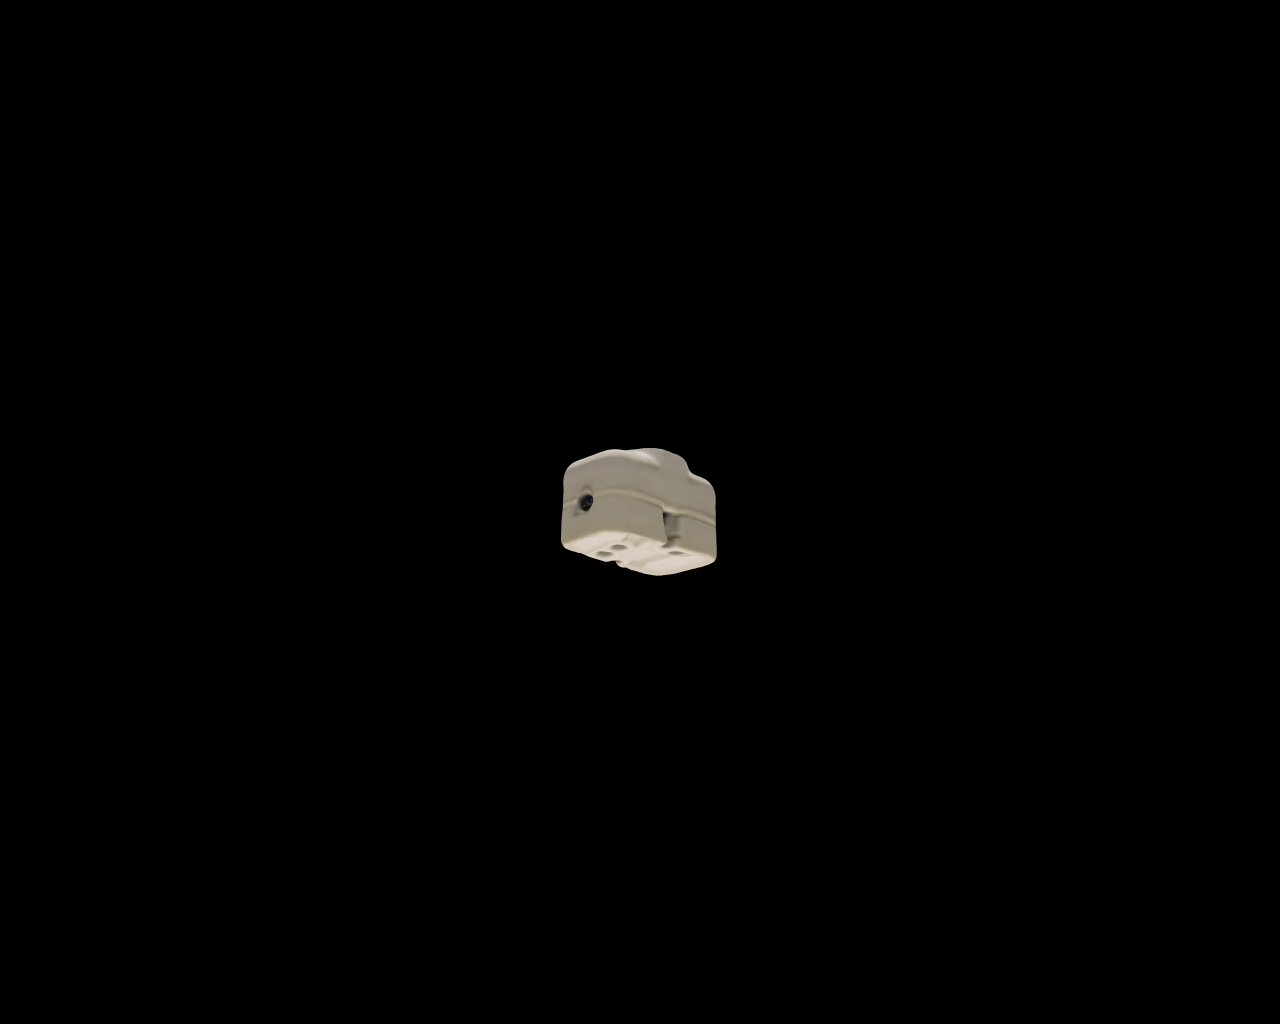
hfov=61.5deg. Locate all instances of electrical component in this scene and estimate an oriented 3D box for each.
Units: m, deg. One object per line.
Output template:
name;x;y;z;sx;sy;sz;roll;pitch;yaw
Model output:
electrical component;0.001;-0.003;0.650;0.053;0.059;0.095;-18;-26;41
